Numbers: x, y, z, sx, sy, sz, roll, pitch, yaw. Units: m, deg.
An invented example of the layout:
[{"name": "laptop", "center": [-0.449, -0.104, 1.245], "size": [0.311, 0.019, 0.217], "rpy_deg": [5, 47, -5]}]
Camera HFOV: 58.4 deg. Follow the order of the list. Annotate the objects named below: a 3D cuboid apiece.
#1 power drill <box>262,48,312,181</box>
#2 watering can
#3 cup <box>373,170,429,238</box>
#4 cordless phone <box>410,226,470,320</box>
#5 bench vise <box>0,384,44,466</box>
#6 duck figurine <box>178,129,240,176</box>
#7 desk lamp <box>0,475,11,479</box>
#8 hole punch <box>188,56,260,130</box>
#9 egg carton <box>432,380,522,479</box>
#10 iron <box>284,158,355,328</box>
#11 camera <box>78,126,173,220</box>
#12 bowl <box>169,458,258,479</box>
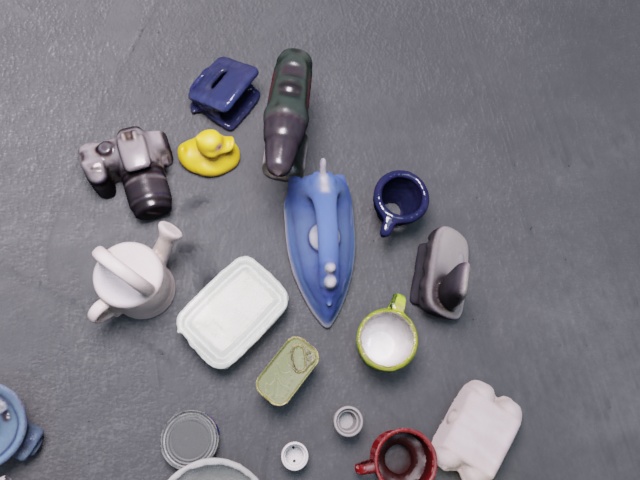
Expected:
[{"name": "power drill", "center": [-0.053, -0.175, 0.919], "size": [0.075, 0.208, 0.230], "rpy_deg": [6, 74, -3]}, {"name": "watering can", "center": [-0.275, 0.047, 0.843], "size": [0.101, 0.194, 0.173], "rpy_deg": [18, 74, 0]}, {"name": "cup", "center": [0.123, -0.048, 0.960], "size": [0.091, 0.095, 0.118], "rpy_deg": [24, 74, 2]}, {"name": "cordless phone", "center": [0.210, 0.043, 0.897], "size": [0.094, 0.185, 0.147], "rpy_deg": [8, 74, -3]}, {"name": "bench vise", "center": [-0.496, 0.240, 0.754], "size": [0.207, 0.219, 0.121], "rpy_deg": [12, 74, -2]}, {"name": "duck figurine", "center": [-0.189, -0.155, 0.964], "size": [0.104, 0.086, 0.077], "rpy_deg": [-2, 75, -6]}, {"name": "desk lamp", "center": [-0.438, 0.391, 0.721], "size": [0.203, 0.213, 0.118], "rpy_deg": [-28, 79, -12]}, {"name": "hole punch", "center": [-0.169, -0.262, 0.993], "size": [0.101, 0.091, 0.109], "rpy_deg": [33, 74, 4]}, {"name": "egg carton", "center": [0.241, 0.300, 0.889], "size": [0.107, 0.069, 0.150], "rpy_deg": [32, 74, 4]}, {"name": "iron", "center": [0.008, 0.003, 0.911], "size": [0.118, 0.141, 0.258], "rpy_deg": [-4, 75, -6]}, {"name": "camera", "center": [-0.305, -0.103, 0.930], "size": [0.143, 0.101, 0.137], "rpy_deg": [-17, 77, -10]}, {"name": "bowl", "center": [-0.153, 0.397, 0.820], "size": [0.167, 0.074, 0.167], "rpy_deg": [2, 74, -5]}]
